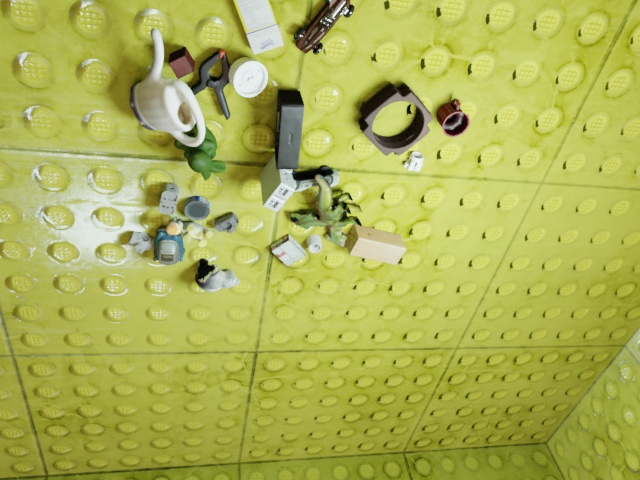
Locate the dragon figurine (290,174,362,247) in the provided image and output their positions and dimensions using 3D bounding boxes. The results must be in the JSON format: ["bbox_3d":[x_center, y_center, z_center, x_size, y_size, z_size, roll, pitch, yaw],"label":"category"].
[{"bbox_3d":[0.006,-0.092,1.823,0.241,0.125,0.404,-20,141,25],"label":"dragon figurine"}]

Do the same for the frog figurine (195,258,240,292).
[{"bbox_3d":[-0.391,0.153,1.959,0.137,0.125,0.157,0,149,33],"label":"frog figurine"}]

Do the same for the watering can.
[{"bbox_3d":[-0.441,-0.413,1.436,0.224,0.106,0.340,7,133,31],"label":"watering can"}]
